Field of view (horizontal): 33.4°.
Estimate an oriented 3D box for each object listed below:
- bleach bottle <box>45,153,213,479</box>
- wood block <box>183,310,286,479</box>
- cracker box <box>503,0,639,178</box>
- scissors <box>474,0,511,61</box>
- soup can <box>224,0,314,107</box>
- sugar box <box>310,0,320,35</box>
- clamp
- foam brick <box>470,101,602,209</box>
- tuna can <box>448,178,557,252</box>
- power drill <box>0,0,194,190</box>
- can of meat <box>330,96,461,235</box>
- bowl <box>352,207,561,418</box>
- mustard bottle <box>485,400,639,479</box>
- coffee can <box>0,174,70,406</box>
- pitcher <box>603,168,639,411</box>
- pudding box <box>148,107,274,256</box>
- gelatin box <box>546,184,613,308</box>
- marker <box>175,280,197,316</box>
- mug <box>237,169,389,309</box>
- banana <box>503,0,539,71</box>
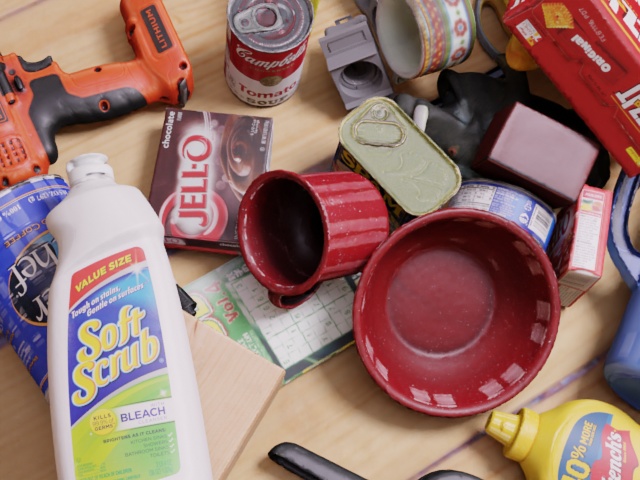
[{"bbox_3d":[-0.139,0.065,0.698,0.102,0.068,0.251,-12,74,-6],"label":"bleach bottle"},{"bbox_3d":[-0.116,0.163,0.753,0.091,0.090,0.206,30,76,4],"label":"wood block"},{"bbox_3d":[0.236,-0.177,0.849,0.164,0.072,0.213,46,38,-16],"label":"cracker box"},{"bbox_3d":[0.162,-0.251,0.971,0.096,0.016,0.202,-11,73,-11],"label":"scissors"},{"bbox_3d":[-0.044,-0.160,0.871,0.068,0.102,0.068,2,71,-6],"label":"soup can"},{"bbox_3d":[-0.020,-0.274,0.917,0.048,0.093,0.176,2,71,-6],"label":"sugar box"},{"bbox_3d":[0.064,0.213,0.794,0.209,0.036,0.164,-12,72,-13],"label":"clamp"},{"bbox_3d":[0.166,-0.064,0.827,0.078,0.053,0.051,26,83,-6],"label":"foam brick"},{"bbox_3d":[0.143,-0.014,0.853,0.086,0.086,0.033,22,72,1],"label":"tuna can"},{"bbox_3d":[-0.211,-0.146,0.874,0.187,0.057,0.184,-24,80,-11],"label":"power drill"},{"bbox_3d":[0.057,-0.053,0.857,0.057,0.084,0.102,-40,81,-17],"label":"can of meat"},{"bbox_3d":[0.100,0.052,0.825,0.162,0.055,0.162,-1,98,-7],"label":"bowl"},{"bbox_3d":[0.217,0.176,0.813,0.191,0.058,0.096,23,76,2],"label":"mustard bottle"},{"bbox_3d":[-0.193,0.037,0.789,0.102,0.103,0.140,-34,78,-16],"label":"coffee can"},{"bbox_3d":[0.309,0.020,0.843,0.144,0.149,0.242,42,69,-38],"label":"pitcher"},{"bbox_3d":[-0.087,-0.046,0.857,0.090,0.039,0.113,6,69,4],"label":"pudding box"},{"bbox_3d":[0.202,0.006,0.851,0.030,0.089,0.073,13,70,0],"label":"gelatin box"},{"bbox_3d":[-0.137,0.017,0.838,0.020,0.020,0.121,-38,72,-16],"label":"marker"},{"bbox_3d":[-0.005,0.001,0.810,0.093,0.117,0.081,33,27,34],"label":"mug"},{"bbox_3d":[0.166,-0.192,0.892,0.069,0.037,0.198,8,41,-15],"label":"banana"}]
